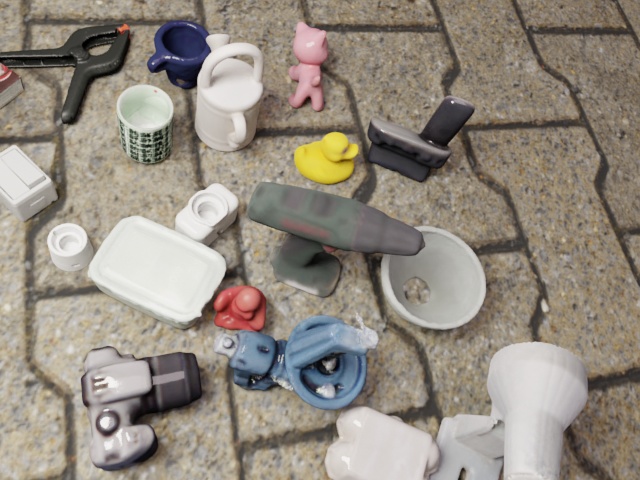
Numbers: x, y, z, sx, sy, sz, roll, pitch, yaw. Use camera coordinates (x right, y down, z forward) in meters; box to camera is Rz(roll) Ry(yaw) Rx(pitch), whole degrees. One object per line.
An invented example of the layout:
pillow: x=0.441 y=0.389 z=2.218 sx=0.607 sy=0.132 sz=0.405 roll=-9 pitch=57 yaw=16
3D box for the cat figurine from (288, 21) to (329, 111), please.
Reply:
cat figurine: x=-0.015 y=-0.309 z=0.993 sx=0.067 sy=0.117 sz=0.128 roll=1 pitch=65 yaw=-14

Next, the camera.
camera: x=-0.215 y=0.195 z=0.706 sx=0.137 sy=0.100 sz=0.143 roll=-8 pitch=67 yaw=-18

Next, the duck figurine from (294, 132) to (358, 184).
duck figurine: x=0.013 y=-0.143 z=0.939 sx=0.105 sy=0.086 sz=0.077 roll=6 pitch=63 yaw=-12

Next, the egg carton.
egg carton: x=0.084 y=0.287 z=0.758 sx=0.150 sy=0.069 sz=0.107 roll=23 pitch=61 yaw=-3

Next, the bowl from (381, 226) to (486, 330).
bowl: x=0.164 y=0.067 z=0.883 sx=0.167 sy=0.074 sz=0.167 roll=6 pitch=63 yaw=-12

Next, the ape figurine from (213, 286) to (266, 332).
ape figurine: x=-0.104 y=0.091 z=0.790 sx=0.076 sy=0.092 sz=0.077 roll=-35 pitch=77 yaw=-26

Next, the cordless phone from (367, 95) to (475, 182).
cordless phone: x=0.163 y=-0.191 z=0.945 sx=0.147 sy=0.185 sz=0.094 roll=17 pitch=62 yaw=-6

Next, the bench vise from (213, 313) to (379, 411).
bench vise: x=-0.022 y=0.151 z=0.710 sx=0.208 sy=0.219 sz=0.121 roll=-5 pitch=66 yaw=-17

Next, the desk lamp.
desk lamp: x=0.241 y=0.253 z=0.734 sx=0.118 sy=0.213 sz=0.203 roll=26 pitch=61 yaw=-1

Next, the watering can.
watering can: x=-0.142 y=-0.236 z=0.881 sx=0.101 sy=0.194 sz=0.172 roll=-32 pitch=76 yaw=-26

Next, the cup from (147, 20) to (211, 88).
cup: x=-0.233 y=-0.289 z=0.939 sx=0.091 sy=0.095 sz=0.118 roll=41 pitch=62 yaw=7

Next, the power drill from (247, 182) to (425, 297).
power drill: x=0.007 y=0.003 z=0.796 sx=0.229 sy=0.208 sz=0.076 roll=20 pitch=61 yaw=-4
